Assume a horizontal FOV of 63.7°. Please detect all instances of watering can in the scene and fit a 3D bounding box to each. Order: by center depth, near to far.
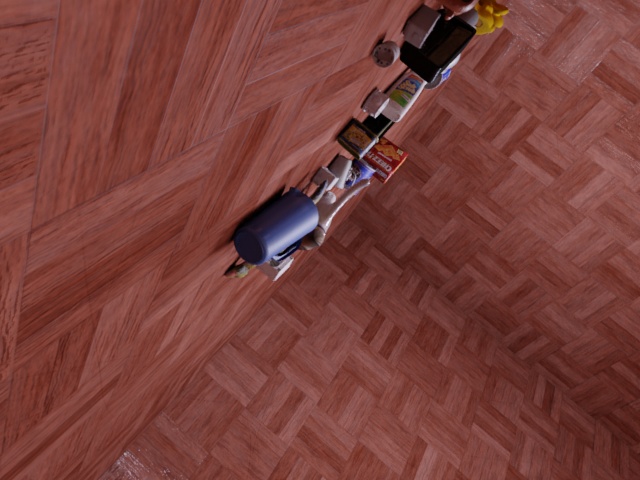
[{"bbox_3d":[0.005,-0.086,1.706,0.344,0.102,0.230,-22,-145,36],"label":"watering can"}]

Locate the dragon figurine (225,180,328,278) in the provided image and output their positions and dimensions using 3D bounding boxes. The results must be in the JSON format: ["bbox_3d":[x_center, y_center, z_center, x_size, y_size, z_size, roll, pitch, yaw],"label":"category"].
[{"bbox_3d":[-0.138,-0.024,1.621,0.416,0.121,0.241,-47,-168,-23],"label":"dragon figurine"}]

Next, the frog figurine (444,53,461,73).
[{"bbox_3d":[0.392,-0.624,1.726,0.162,0.124,0.134,-37,135,-34],"label":"frog figurine"}]
